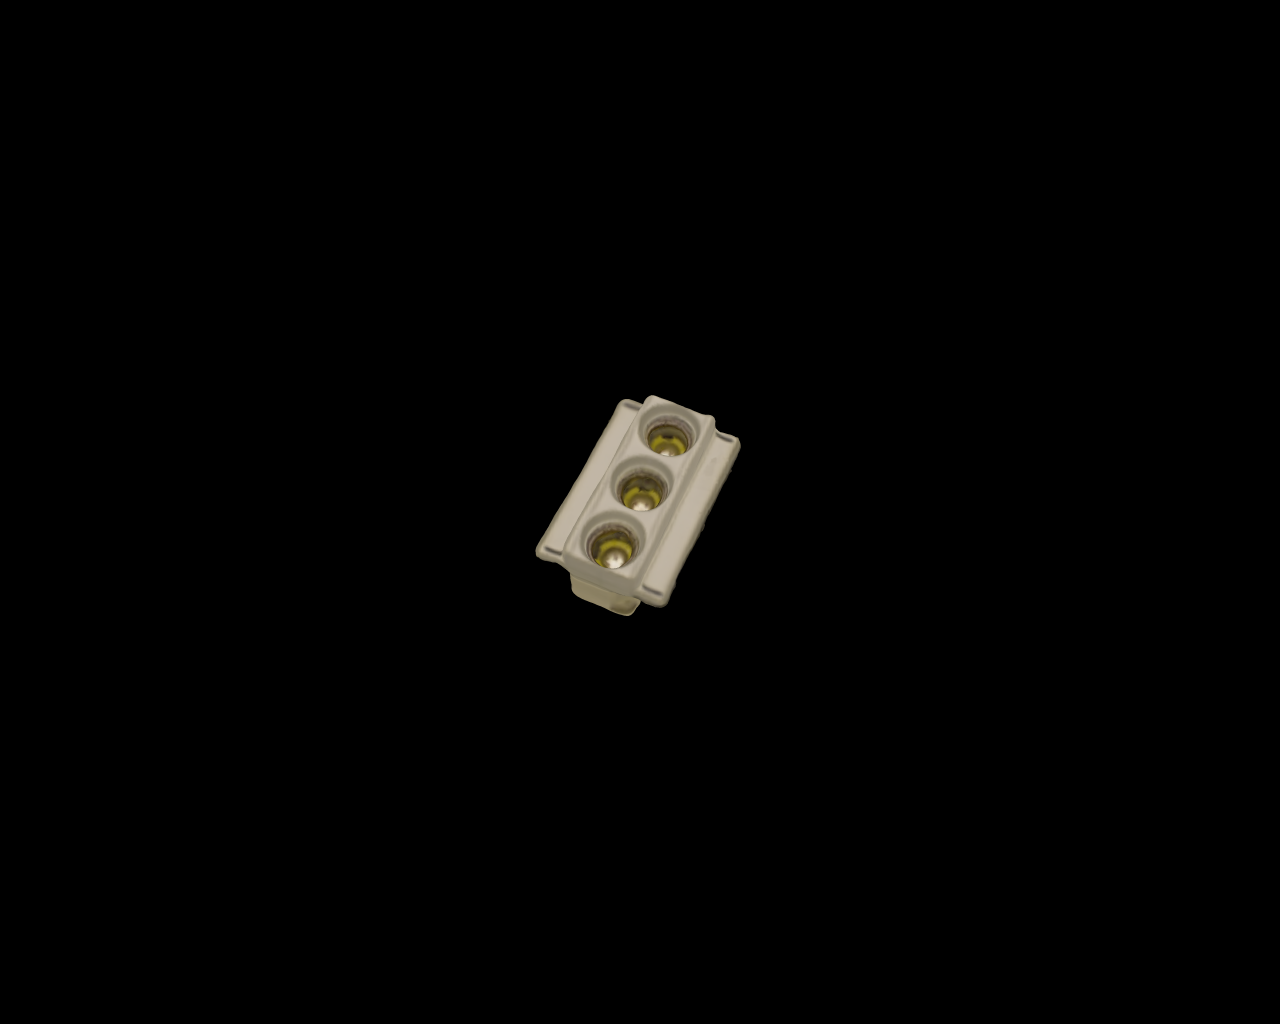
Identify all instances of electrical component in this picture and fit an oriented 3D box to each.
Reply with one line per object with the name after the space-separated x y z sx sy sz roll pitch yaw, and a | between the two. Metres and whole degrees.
0.001 -0.003 0.650 0.079 0.121 0.063 21 -28 12 | electrical component
